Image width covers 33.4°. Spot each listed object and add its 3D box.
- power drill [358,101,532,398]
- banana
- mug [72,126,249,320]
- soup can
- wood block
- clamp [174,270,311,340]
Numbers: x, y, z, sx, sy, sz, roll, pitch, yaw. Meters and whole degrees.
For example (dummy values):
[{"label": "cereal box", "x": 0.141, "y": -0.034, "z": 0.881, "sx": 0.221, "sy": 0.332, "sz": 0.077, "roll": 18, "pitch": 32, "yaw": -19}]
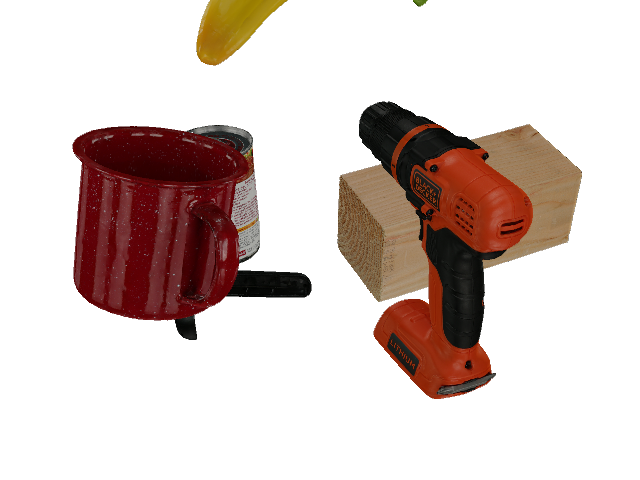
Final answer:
[{"label": "power drill", "x": 0.078, "y": 0.006, "z": 0.783, "sx": 0.057, "sy": 0.188, "sz": 0.185, "roll": -14, "pitch": 34, "yaw": -21}, {"label": "banana", "x": -0.008, "y": -0.170, "z": 0.698, "sx": 0.197, "sy": 0.069, "sz": 0.037, "roll": -24, "pitch": -9, "yaw": -33}, {"label": "mug", "x": -0.082, "y": -0.005, "z": 0.571, "sx": 0.093, "sy": 0.081, "sz": 0.117, "roll": -11, "pitch": 30, "yaw": -43}, {"label": "soup can", "x": -0.087, "y": -0.038, "z": 0.901, "sx": 0.068, "sy": 0.102, "sz": 0.068, "roll": -2, "pitch": 31, "yaw": 1}, {"label": "wood block", "x": 0.128, "y": -0.028, "z": 1.002, "sx": 0.205, "sy": 0.090, "sz": 0.091, "roll": -16, "pitch": 42, "yaw": -20}, {"label": "clamp", "x": -0.137, "y": 0.048, "z": 1.084, "sx": 0.210, "sy": 0.036, "sz": 0.164, "roll": 12, "pitch": 21, "yaw": 35}]
